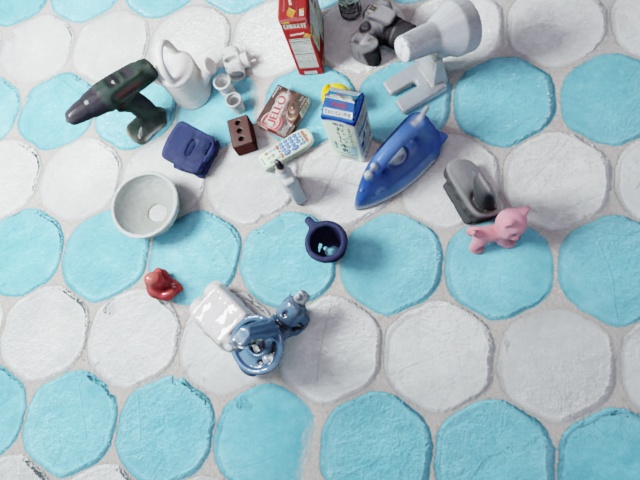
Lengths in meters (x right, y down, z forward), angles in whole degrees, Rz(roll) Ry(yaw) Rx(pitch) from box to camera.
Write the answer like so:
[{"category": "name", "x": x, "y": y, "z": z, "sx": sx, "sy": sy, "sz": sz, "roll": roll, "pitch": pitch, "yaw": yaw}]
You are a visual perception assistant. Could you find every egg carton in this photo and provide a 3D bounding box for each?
[{"category": "egg carton", "x": -0.212, "y": 0.167, "z": 1.251, "sx": 0.150, "sy": 0.069, "sz": 0.107, "roll": 40, "pitch": 85, "yaw": 18}]

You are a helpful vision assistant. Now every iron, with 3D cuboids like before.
[{"category": "iron", "x": 0.158, "y": -0.179, "z": 1.243, "sx": 0.118, "sy": 0.141, "sz": 0.258, "roll": 42, "pitch": 85, "yaw": 19}]

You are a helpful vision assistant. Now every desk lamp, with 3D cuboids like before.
[{"category": "desk lamp", "x": 0.242, "y": -0.405, "z": 1.254, "sx": 0.203, "sy": 0.214, "sz": 0.118, "roll": -32, "pitch": 71, "yaw": 1}]

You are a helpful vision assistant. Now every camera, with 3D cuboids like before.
[{"category": "camera", "x": 0.159, "y": -0.486, "z": 1.352, "sx": 0.136, "sy": 0.101, "sz": 0.143, "roll": 30, "pitch": 82, "yaw": 17}]

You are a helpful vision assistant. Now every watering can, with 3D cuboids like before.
[{"category": "watering can", "x": -0.334, "y": -0.406, "z": 1.373, "sx": 0.173, "sy": 0.194, "sz": 0.101, "roll": -22, "pitch": 71, "yaw": 4}]

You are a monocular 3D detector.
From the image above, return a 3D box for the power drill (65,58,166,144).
[{"category": "power drill", "x": -0.464, "y": -0.316, "z": 1.364, "sx": 0.230, "sy": 0.209, "sz": 0.075, "roll": -45, "pitch": 71, "yaw": -4}]

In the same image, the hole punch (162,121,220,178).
[{"category": "hole punch", "x": -0.307, "y": -0.217, "z": 1.368, "sx": 0.101, "sy": 0.091, "sz": 0.109, "roll": 21, "pitch": 79, "yaw": 16}]

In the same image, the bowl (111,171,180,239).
[{"category": "bowl", "x": -0.399, "y": -0.074, "z": 1.353, "sx": 0.167, "sy": 0.075, "sz": 0.167, "roll": -3, "pitch": 74, "yaw": 10}]

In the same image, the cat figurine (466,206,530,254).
[{"category": "cat figurine", "x": 0.367, "y": -0.024, "z": 1.172, "sx": 0.127, "sy": 0.118, "sz": 0.067, "roll": -14, "pitch": 72, "yaw": 7}]

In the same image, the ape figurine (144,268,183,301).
[{"category": "ape figurine", "x": -0.363, "y": 0.097, "z": 1.288, "sx": 0.076, "sy": 0.092, "sz": 0.078, "roll": -14, "pitch": 72, "yaw": 7}]

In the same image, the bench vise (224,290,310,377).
[{"category": "bench vise", "x": -0.115, "y": 0.175, "z": 1.151, "sx": 0.121, "sy": 0.220, "sz": 0.207, "roll": 23, "pitch": 80, "yaw": 16}]

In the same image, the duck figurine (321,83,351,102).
[{"category": "duck figurine", "x": 0.044, "y": -0.337, "z": 1.339, "sx": 0.104, "sy": 0.086, "sz": 0.077, "roll": 43, "pitch": 86, "yaw": 19}]

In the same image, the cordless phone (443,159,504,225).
[{"category": "cordless phone", "x": 0.316, "y": -0.119, "z": 1.173, "sx": 0.094, "sy": 0.185, "sz": 0.147, "roll": -31, "pitch": 71, "yaw": 1}]

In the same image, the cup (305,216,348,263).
[{"category": "cup", "x": 0.011, "y": 0.004, "z": 1.242, "sx": 0.092, "sy": 0.095, "sz": 0.117, "roll": -40, "pitch": 71, "yaw": -2}]

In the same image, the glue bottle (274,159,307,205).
[{"category": "glue bottle", "x": -0.072, "y": -0.137, "z": 1.257, "sx": 0.037, "sy": 0.173, "sz": 0.078, "roll": -34, "pitch": 71, "yaw": 0}]
